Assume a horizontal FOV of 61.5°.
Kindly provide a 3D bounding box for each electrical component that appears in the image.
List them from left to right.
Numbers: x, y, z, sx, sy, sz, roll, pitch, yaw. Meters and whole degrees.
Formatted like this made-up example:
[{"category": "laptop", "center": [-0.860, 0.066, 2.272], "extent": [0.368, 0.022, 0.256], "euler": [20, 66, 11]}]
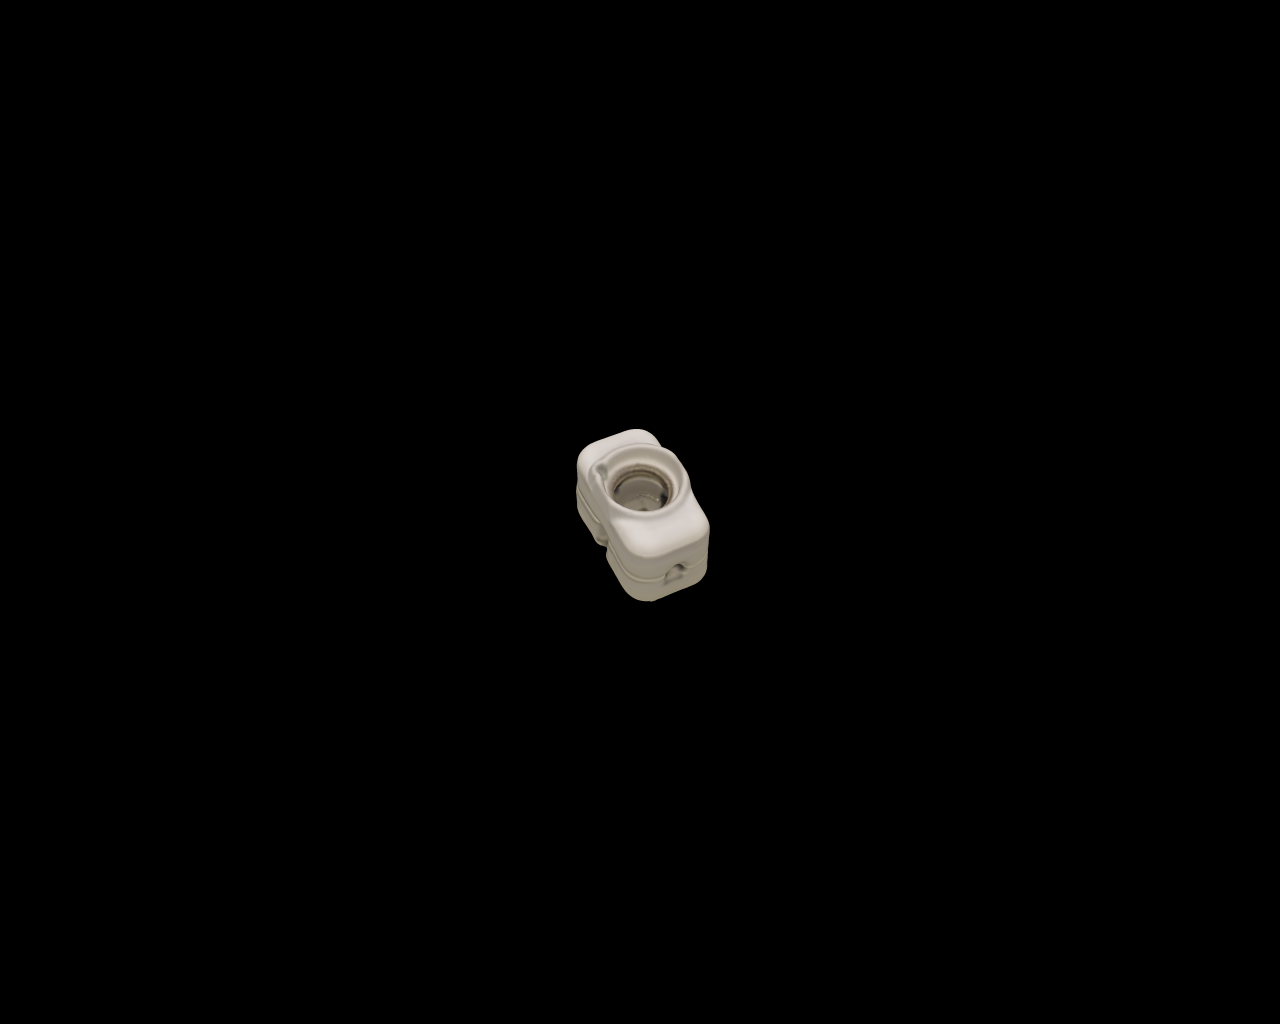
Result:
[{"category": "electrical component", "center": [0.001, -0.003, 0.650], "extent": [0.054, 0.095, 0.059], "euler": [-21, -36, -16]}]
